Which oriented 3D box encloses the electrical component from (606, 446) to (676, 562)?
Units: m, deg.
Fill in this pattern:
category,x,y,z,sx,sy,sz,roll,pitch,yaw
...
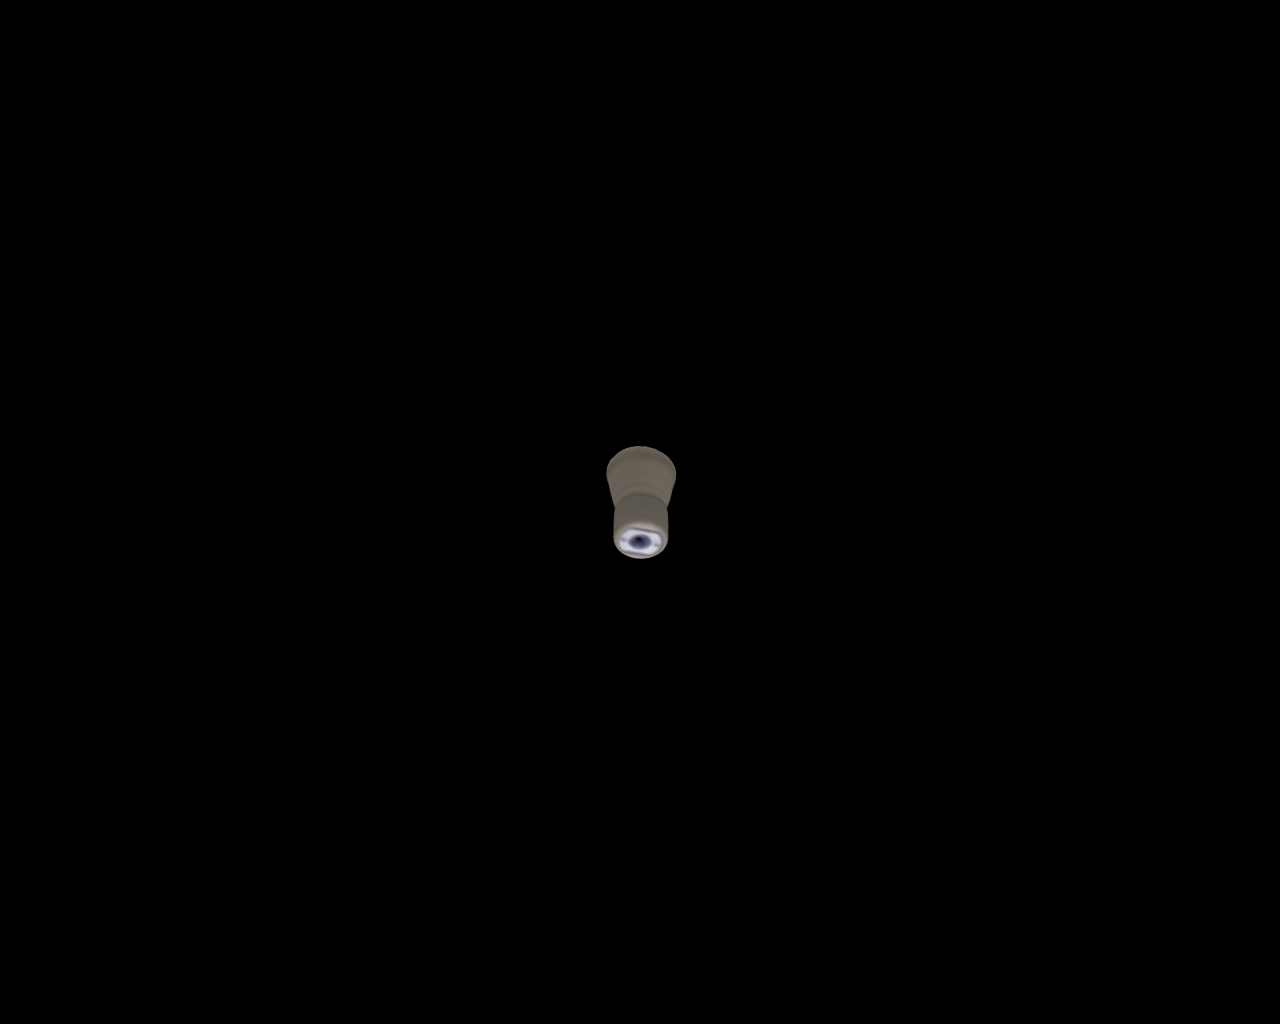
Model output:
category,x,y,z,sx,sy,sz,roll,pitch,yaw
electrical component,0.001,-0.003,0.650,0.044,0.044,0.065,0,44,0
